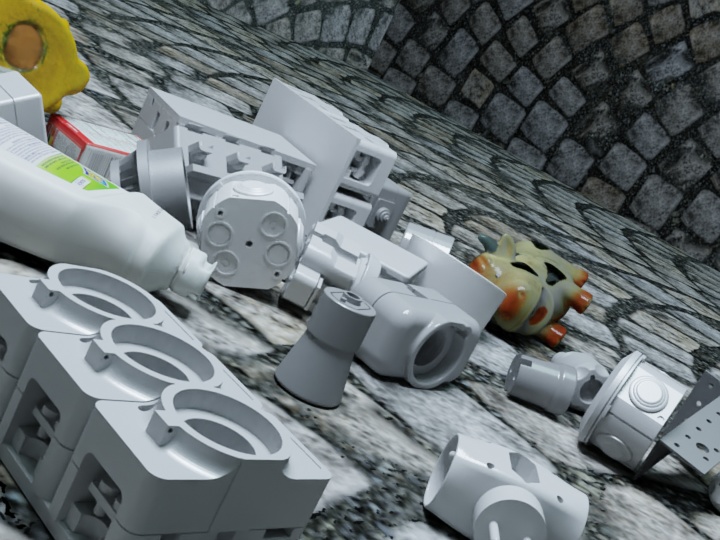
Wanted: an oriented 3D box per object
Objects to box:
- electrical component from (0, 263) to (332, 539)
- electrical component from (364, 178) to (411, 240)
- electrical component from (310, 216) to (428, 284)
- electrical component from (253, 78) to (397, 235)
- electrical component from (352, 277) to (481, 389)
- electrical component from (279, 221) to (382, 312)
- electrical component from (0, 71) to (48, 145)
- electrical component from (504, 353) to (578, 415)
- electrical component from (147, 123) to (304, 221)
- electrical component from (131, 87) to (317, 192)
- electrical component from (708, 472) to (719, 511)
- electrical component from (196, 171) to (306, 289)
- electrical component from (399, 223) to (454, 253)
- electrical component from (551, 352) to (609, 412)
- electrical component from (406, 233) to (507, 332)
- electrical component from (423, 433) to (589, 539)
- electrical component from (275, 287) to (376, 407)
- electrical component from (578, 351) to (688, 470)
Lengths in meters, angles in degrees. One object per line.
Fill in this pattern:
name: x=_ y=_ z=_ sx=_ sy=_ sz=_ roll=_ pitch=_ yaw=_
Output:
electrical component: x=-0.093 y=0.060 z=0.446 sx=0.089 sy=0.061 sz=0.150 roll=12 pitch=20 yaw=-47
electrical component: x=0.009 y=-0.072 z=1.148 sx=0.061 sy=0.061 sz=0.096 roll=14 pitch=18 yaw=-44
electrical component: x=0.000 y=0.000 z=0.884 sx=0.100 sy=0.048 sz=0.100 roll=29 pitch=13 yaw=9
electrical component: x=-0.046 y=-0.110 z=1.092 sx=0.060 sy=0.105 sz=0.186 roll=16 pitch=17 yaw=-37
electrical component: x=0.038 y=0.046 z=0.769 sx=0.095 sy=0.053 sz=0.059 roll=12 pitch=19 yaw=-46
electrical component: x=-0.021 y=0.005 z=0.802 sx=0.057 sy=0.058 sz=0.078 roll=27 pitch=31 yaw=-7
electrical component: x=-0.255 y=-0.089 z=0.722 sx=0.077 sy=0.065 sz=0.047 roll=-19 pitch=39 yaw=-30
electrical component: x=0.141 y=0.088 z=0.840 sx=0.046 sy=0.040 sz=0.040 roll=19 pitch=14 yaw=-5
electrical component: x=-0.117 y=-0.074 z=0.886 sx=0.079 sy=0.063 sz=0.121 roll=-15 pitch=-18 yaw=38
electrical component: x=-0.132 y=-0.108 z=1.019 sx=0.150 sy=0.061 sz=0.089 roll=17 pitch=16 yaw=-36
electrical component: x=0.288 y=0.168 z=0.823 sx=0.035 sy=0.035 sz=0.061 roll=32 pitch=12 yaw=24
electrical component: x=-0.079 y=-0.027 z=0.775 sx=0.080 sy=0.080 sz=0.051 roll=24 pitch=19 yaw=-12
electrical component: x=0.060 y=-0.015 z=1.046 sx=0.047 sy=0.055 sz=0.055 roll=23 pitch=13 yaw=1
electrical component: x=0.181 y=0.089 z=0.901 sx=0.043 sy=0.043 sz=0.062 roll=21 pitch=13 yaw=-21
electrical component: x=0.080 y=0.012 z=0.957 sx=0.099 sy=0.064 sz=0.099 roll=25 pitch=13 yaw=-6
electrical component: x=0.076 y=0.127 z=0.555 sx=0.077 sy=0.043 sz=0.079 roll=26 pitch=13 yaw=-2
electrical component: x=-0.018 y=0.044 z=0.646 sx=0.044 sy=0.065 sz=0.044 roll=25 pitch=13 yaw=-6
electrical component: x=0.202 y=0.105 z=0.800 sx=0.051 sy=0.080 sz=0.080 roll=34 pitch=15 yaw=18
